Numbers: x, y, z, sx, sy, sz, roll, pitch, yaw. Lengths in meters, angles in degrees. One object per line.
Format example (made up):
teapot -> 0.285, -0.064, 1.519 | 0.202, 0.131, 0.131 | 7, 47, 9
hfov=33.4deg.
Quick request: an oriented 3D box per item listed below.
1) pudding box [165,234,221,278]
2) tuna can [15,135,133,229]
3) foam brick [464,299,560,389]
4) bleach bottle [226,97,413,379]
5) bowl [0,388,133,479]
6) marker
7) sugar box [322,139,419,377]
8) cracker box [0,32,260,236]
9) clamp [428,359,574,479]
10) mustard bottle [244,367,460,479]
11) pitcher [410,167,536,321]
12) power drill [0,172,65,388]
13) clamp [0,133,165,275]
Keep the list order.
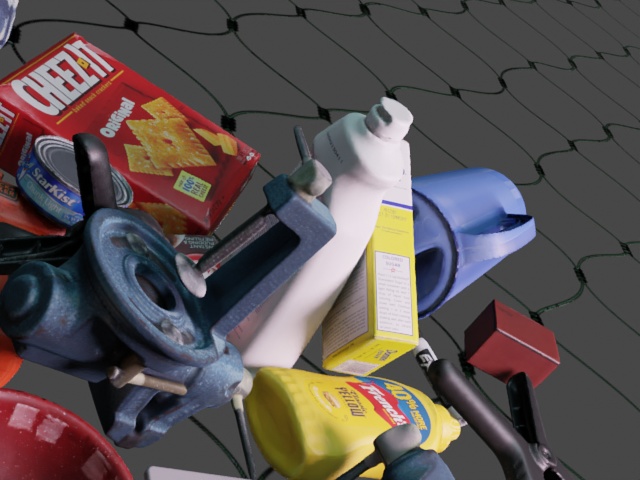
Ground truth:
pudding box -> -0.131, 0.037, 0.822 | 0.113, 0.039, 0.090 | 0, 42, -15
tuna can -> -0.188, -0.041, 0.817 | 0.086, 0.034, 0.086 | 34, 17, -12
foam brick -> 0.191, 0.107, 1.066 | 0.078, 0.051, 0.053 | 29, 30, -12
bleach bottle -> -0.005, 0.001, 0.817 | 0.067, 0.251, 0.103 | 8, 41, -39
bowl -> -0.183, 0.163, 0.609 | 0.162, 0.055, 0.162 | 25, 32, -18
marker -> 0.105, 0.120, 0.993 | 0.020, 0.020, 0.121 | 8, 41, -39
sugar box -> 0.037, 0.012, 0.854 | 0.048, 0.093, 0.176 | 13, 63, -22
cracker box -> -0.173, -0.081, 0.940 | 0.213, 0.072, 0.164 | 33, 30, -3
clamp -> 0.189, 0.195, 0.950 | 0.164, 0.036, 0.210 | 7, 47, -55
mustard bottle -> 0.039, 0.148, 0.849 | 0.191, 0.058, 0.096 | 10, 29, -37
pitcher -> 0.132, -0.008, 1.082 | 0.149, 0.145, 0.242 | 42, 28, 16
power drill -> -0.264, 0.008, 0.739 | 0.184, 0.057, 0.187 | 22, 33, -24
clamp -> -0.150, -0.006, 0.720 | 0.039, 0.120, 0.171 | 57, 16, 28
